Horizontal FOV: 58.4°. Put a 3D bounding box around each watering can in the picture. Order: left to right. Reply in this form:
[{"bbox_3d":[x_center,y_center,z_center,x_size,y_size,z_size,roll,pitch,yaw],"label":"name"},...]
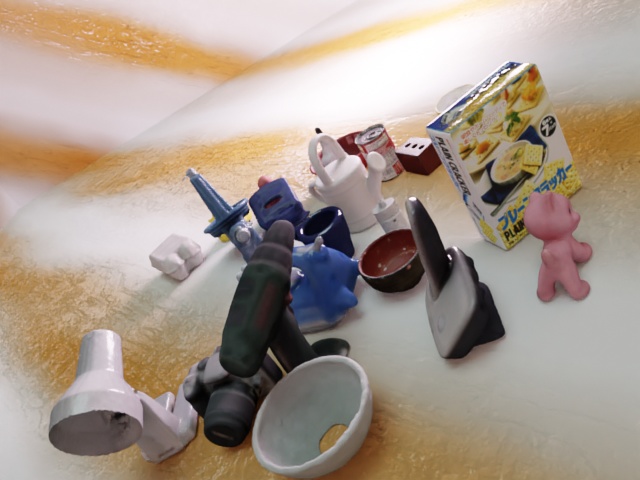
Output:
[{"bbox_3d":[0.047,-0.118,1.077,0.172,0.194,0.101,-24,30,20],"label":"watering can"}]

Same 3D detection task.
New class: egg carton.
[{"bbox_3d":[-0.349,0.040,1.393,0.107,0.069,0.149,-47,31,-21],"label":"egg carton"}]

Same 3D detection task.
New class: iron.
[{"bbox_3d":[-0.057,0.073,0.954,0.257,0.142,0.119,-17,34,31],"label":"iron"}]

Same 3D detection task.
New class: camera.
[{"bbox_3d":[-0.145,0.231,0.851,0.143,0.101,0.137,-22,31,23],"label":"camera"}]

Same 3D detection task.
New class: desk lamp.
[{"bbox_3d":[-0.291,0.247,0.864,0.118,0.214,0.203,-29,29,11],"label":"desk lamp"}]

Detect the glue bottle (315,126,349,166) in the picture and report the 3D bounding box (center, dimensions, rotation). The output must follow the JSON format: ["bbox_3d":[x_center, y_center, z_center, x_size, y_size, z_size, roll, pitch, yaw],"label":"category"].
[{"bbox_3d":[0.035,-0.160,1.175,0.037,0.173,0.078,-6,40,42],"label":"glue bottle"}]

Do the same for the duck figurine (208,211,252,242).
[{"bbox_3d":[-0.224,-0.059,1.393,0.105,0.086,0.077,-43,29,-15],"label":"duck figurine"}]

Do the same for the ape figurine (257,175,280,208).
[{"bbox_3d":[-0.116,-0.112,1.350,0.077,0.092,0.076,-3,42,45],"label":"ape figurine"}]

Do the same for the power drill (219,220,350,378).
[{"bbox_3d":[-0.046,0.115,0.808,0.075,0.209,0.230,-12,36,36],"label":"power drill"}]

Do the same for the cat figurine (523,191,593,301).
[{"bbox_3d":[0.293,-0.006,0.723,0.067,0.118,0.128,-13,35,35],"label":"cat figurine"}]

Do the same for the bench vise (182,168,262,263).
[{"bbox_3d":[-0.194,-0.062,1.223,0.122,0.220,0.206,-48,31,-23],"label":"bench vise"}]

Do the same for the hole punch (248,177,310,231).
[{"bbox_3d":[-0.093,-0.073,1.267,0.108,0.091,0.101,-34,28,3],"label":"hole punch"}]

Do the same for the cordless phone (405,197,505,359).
[{"bbox_3d":[0.151,0.045,0.727,0.094,0.185,0.147,-28,29,13],"label":"cordless phone"}]

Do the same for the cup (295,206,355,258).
[{"bbox_3d":[0.010,0.004,1.037,0.117,0.095,0.092,-13,36,35],"label":"cup"}]

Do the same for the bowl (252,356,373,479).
[{"bbox_3d":[0.002,0.232,0.719,0.167,0.075,0.167,-26,30,17],"label":"bowl"}]
